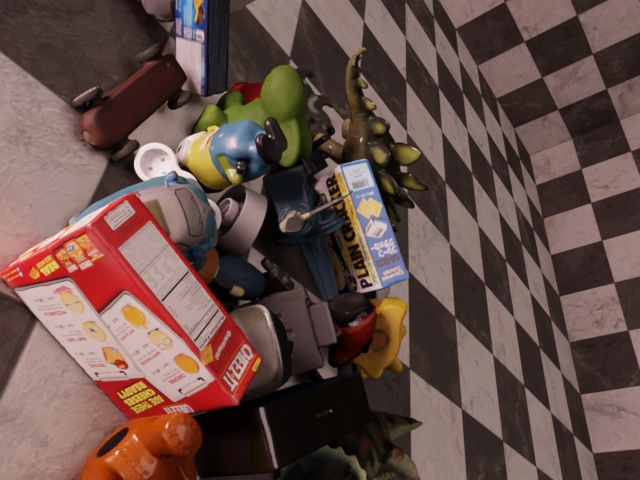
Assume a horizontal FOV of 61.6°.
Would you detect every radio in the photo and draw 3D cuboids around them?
[{"bbox_3d":[-0.045,0.228,0.680,0.229,0.131,0.073,6,68,-56],"label":"radio"}]

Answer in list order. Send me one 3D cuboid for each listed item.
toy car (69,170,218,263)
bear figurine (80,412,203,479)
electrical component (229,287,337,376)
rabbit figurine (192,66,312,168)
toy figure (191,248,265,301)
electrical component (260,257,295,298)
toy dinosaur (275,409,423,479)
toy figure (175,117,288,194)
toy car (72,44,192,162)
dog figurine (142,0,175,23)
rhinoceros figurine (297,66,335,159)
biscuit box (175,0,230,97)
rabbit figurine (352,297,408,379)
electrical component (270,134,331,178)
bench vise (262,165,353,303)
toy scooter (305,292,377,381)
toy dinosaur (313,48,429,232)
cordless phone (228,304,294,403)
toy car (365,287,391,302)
[{"bbox_3d":[-0.189,-0.018,0.594,0.162,0.103,0.109,-18,89,-25],"label":"toy car"},{"bbox_3d":[-0.140,0.271,0.521,0.120,0.132,0.195,-39,102,-35],"label":"bear figurine"},{"bbox_3d":[-0.048,0.128,0.734,0.058,0.134,0.115,122,-47,-77],"label":"electrical component"},{"bbox_3d":[-0.083,-0.177,0.805,0.159,0.170,0.121,52,33,-5],"label":"rabbit figurine"},{"bbox_3d":[-0.141,0.041,0.716,0.154,0.064,0.057,27,87,-41],"label":"toy figure"},{"bbox_3d":[-0.070,0.067,0.801,0.094,0.063,0.021,53,35,-26],"label":"electrical component"},{"bbox_3d":[0.058,0.329,0.802,0.192,0.131,0.405,64,25,-8],"label":"toy dinosaur"},{"bbox_3d":[-0.122,-0.108,0.718,0.082,0.180,0.089,-36,116,-48],"label":"toy figure"},{"bbox_3d":[-0.240,-0.183,0.702,0.089,0.053,0.202,56,37,-28],"label":"toy car"},{"bbox_3d":[-0.260,-0.419,0.769,0.219,0.108,0.191,20,53,-56],"label":"dog figurine"},{"bbox_3d":[-0.021,-0.250,1.057,0.190,0.073,0.112,62,31,-11],"label":"rhinoceros figurine"},{"bbox_3d":[-0.171,-0.317,0.781,0.063,0.059,0.202,-43,146,-56],"label":"biscuit box"},{"bbox_3d":[0.101,0.163,0.953,0.173,0.122,0.162,-79,155,-80],"label":"rabbit figurine"},{"bbox_3d":[-0.022,-0.136,0.944,0.047,0.119,0.075,60,30,-4],"label":"electrical component"},{"bbox_3d":[-0.012,0.001,0.840,0.224,0.129,0.240,-131,-158,-76],"label":"bench vise"},{"bbox_3d":[0.015,0.169,0.826,0.184,0.075,0.135,-26,116,-20],"label":"toy scooter"},{"bbox_3d":[0.093,-0.151,0.972,0.105,0.199,0.470,-47,139,-16],"label":"toy dinosaur"},{"bbox_3d":[-0.127,0.100,0.615,0.184,0.147,0.089,57,27,-22],"label":"cordless phone"},{"bbox_3d":[0.088,0.037,1.068,0.073,0.056,0.201,-35,101,-58],"label":"toy car"}]
